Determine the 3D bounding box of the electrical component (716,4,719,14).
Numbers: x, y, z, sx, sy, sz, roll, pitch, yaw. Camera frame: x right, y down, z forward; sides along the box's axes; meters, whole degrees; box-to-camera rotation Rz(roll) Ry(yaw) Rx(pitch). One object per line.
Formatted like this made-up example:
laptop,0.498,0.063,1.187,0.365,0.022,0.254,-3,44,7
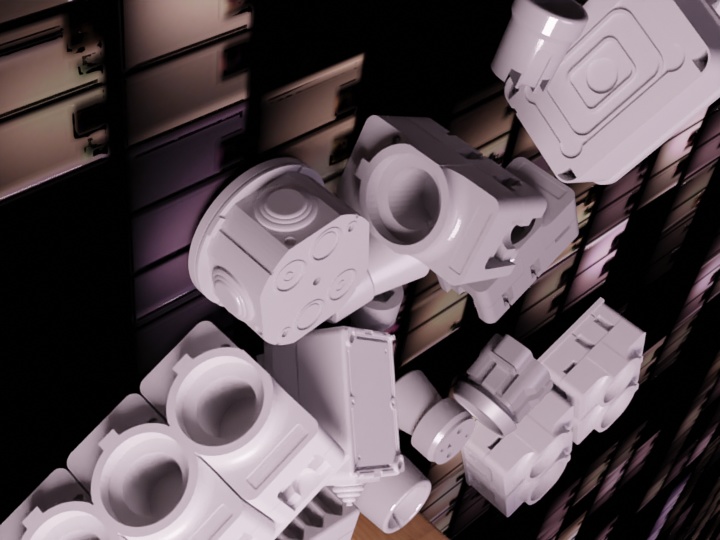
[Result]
electrical component,0.281,-0.183,0.707,0.056,0.109,0.108,-46,151,-15

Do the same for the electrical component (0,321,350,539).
electrical component,-0.093,0.111,0.529,0.150,0.089,0.061,-46,151,-9

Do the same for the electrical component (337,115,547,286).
electrical component,0.038,-0.037,0.546,0.056,0.089,0.050,-8,130,-52

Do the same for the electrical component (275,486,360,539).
electrical component,-0.052,0.189,0.726,0.083,0.047,0.075,-23,141,-41

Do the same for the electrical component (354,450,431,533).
electrical component,0.019,0.160,0.795,0.055,0.047,0.055,-36,148,-26

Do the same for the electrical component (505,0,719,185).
electrical component,0.149,-0.108,0.604,0.057,0.078,0.113,-8,152,-48

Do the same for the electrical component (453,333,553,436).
electrical component,0.110,0.091,0.835,0.057,0.058,0.078,-49,152,-10

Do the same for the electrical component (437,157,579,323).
electrical component,0.092,-0.021,0.684,0.089,0.050,0.055,-45,151,-10

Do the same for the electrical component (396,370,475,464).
electrical component,0.048,0.104,0.762,0.045,0.055,0.045,-36,148,-26

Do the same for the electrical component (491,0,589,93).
electrical component,0.095,-0.124,0.580,0.040,0.040,0.046,-19,143,-44

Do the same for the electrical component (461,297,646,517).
electrical component,0.179,0.128,0.974,0.186,0.060,0.105,-42,150,-17

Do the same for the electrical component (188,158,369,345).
electrical component,-0.037,-0.009,0.511,0.080,0.051,0.080,-35,148,-26

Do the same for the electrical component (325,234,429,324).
electrical component,0.000,0.000,0.587,0.065,0.044,0.044,-32,147,-22

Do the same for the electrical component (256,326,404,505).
electrical component,-0.017,0.083,0.599,0.062,0.061,0.096,15,69,-62

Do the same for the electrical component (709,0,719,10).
electrical component,0.198,-0.183,0.653,0.066,0.048,0.055,-37,141,-26
